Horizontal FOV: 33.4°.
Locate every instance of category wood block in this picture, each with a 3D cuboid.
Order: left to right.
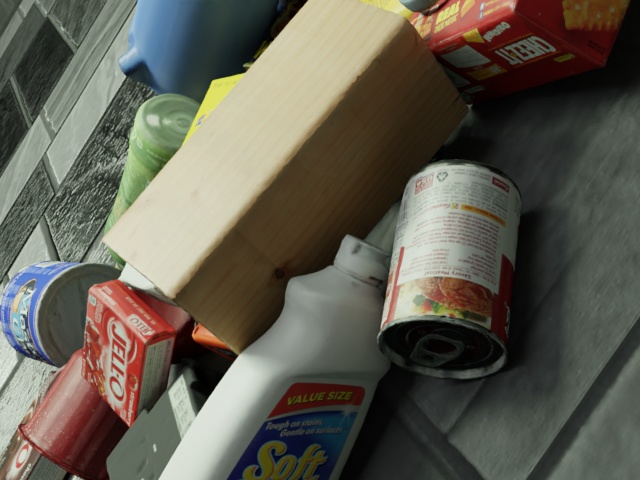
[{"bbox_3d":[-0.019,-0.039,0.645,0.206,0.090,0.090,-50,43,-7],"label":"wood block"}]

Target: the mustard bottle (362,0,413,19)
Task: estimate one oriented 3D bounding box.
[{"bbox_3d":[0.039,-0.145,0.802,0.192,0.058,0.096,-43,30,29],"label":"mustard bottle"}]

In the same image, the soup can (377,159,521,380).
[{"bbox_3d":[0.072,0.016,0.580,0.069,0.068,0.102,-28,41,47],"label":"soup can"}]

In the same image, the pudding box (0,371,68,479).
[{"bbox_3d":[-0.255,0.187,1.001,0.113,0.039,0.090,-63,27,-5],"label":"pudding box"}]

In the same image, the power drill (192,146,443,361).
[{"bbox_3d":[-0.005,0.001,0.741,0.185,0.057,0.187,-1,61,56],"label":"power drill"}]

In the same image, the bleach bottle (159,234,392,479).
[{"bbox_3d":[-0.032,0.113,0.609,0.251,0.102,0.068,-65,29,4],"label":"bleach bottle"}]

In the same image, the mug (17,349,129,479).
[{"bbox_3d":[-0.192,0.139,0.882,0.117,0.093,0.081,27,82,49],"label":"mug"}]

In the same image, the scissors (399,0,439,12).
[{"bbox_3d":[0.068,-0.202,0.711,0.096,0.016,0.202,-54,19,17],"label":"scissors"}]

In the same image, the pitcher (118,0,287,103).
[{"bbox_3d":[-0.086,-0.226,0.943,0.243,0.145,0.149,132,158,-69],"label":"pitcher"}]

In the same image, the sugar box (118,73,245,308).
[{"bbox_3d":[-0.086,-0.037,0.797,0.093,0.048,0.176,5,67,64],"label":"sugar box"}]

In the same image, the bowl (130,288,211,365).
[{"bbox_3d":[-0.101,0.039,0.863,0.162,0.055,0.162,-40,33,34],"label":"bowl"}]

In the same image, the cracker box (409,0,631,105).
[{"bbox_3d":[0.141,-0.195,0.643,0.213,0.072,0.164,-65,17,-10],"label":"cracker box"}]

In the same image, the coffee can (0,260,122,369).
[{"bbox_3d":[-0.237,0.071,1.014,0.141,0.102,0.103,0,64,60],"label":"coffee can"}]

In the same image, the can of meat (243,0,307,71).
[{"bbox_3d":[-0.009,-0.165,0.906,0.084,0.057,0.102,-58,27,-2],"label":"can of meat"}]

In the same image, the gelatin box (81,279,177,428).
[{"bbox_3d":[-0.144,0.085,0.791,0.073,0.030,0.089,38,130,33],"label":"gelatin box"}]
